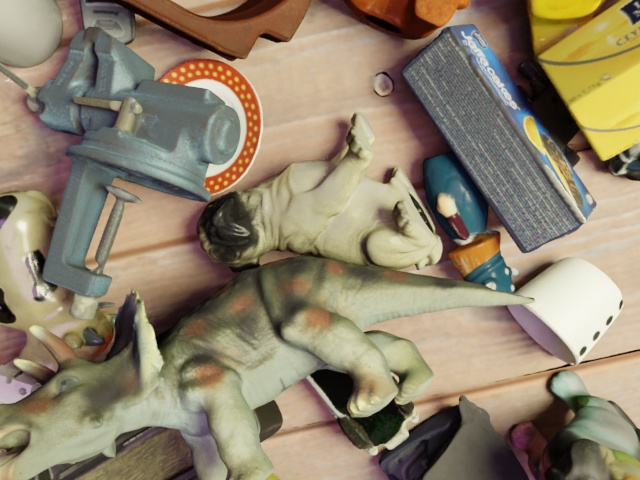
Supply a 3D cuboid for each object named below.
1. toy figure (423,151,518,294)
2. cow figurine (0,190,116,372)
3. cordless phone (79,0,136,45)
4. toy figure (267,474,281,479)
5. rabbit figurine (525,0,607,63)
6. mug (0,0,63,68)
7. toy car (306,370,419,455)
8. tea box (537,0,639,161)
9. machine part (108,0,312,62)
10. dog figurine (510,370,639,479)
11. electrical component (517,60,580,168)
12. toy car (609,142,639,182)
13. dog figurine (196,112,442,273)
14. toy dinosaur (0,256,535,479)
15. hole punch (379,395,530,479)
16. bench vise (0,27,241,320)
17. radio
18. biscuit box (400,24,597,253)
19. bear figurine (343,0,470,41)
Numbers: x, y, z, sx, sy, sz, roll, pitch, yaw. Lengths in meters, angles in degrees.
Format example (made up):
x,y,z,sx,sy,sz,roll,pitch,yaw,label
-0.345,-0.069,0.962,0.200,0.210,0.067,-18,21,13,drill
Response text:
x,y,z,sx,sy,sz,roll,pitch,yaw,label
0.145,-0.012,0.518,0.064,0.058,0.154,-21,94,-17,toy figure
-0.267,0.048,0.515,0.127,0.085,0.194,-13,97,7,cow figurine
-0.229,-0.271,0.475,0.147,0.089,0.184,2,111,-1,cordless phone
-0.050,0.284,0.549,0.180,0.082,0.089,28,77,4,toy figure
0.261,-0.245,0.453,0.173,0.121,0.162,-5,64,28,rabbit figurine
-0.285,-0.212,0.464,0.081,0.107,0.109,6,100,-3,mug
0.021,0.127,0.540,0.073,0.056,0.201,-38,98,-2,toy car
0.275,-0.148,0.416,0.170,0.068,0.098,-32,141,29,tea box
-0.091,-0.266,0.429,0.201,0.087,0.201,18,100,-35,machine part
0.267,0.224,0.474,0.191,0.219,0.108,40,99,-5,dog figurine
0.208,-0.111,0.516,0.102,0.045,0.078,42,67,-8,electrical component
0.333,-0.129,0.492,0.162,0.109,0.103,-28,74,15,toy car
-0.002,-0.004,0.511,0.190,0.121,0.172,-34,94,19,dog figurine
-0.041,0.081,0.432,0.405,0.131,0.192,-26,68,-20,toy dinosaur
0.137,0.242,0.551,0.116,0.092,0.142,-37,95,-25,hole punch
-0.188,-0.056,0.463,0.224,0.129,0.240,15,85,9,bench vise
-0.164,0.179,0.514,0.230,0.073,0.131,-31,70,3,radio
0.157,-0.092,0.476,0.063,0.059,0.202,-36,86,41,biscuit box
0.097,-0.275,0.450,0.120,0.132,0.195,29,103,5,bear figurine
